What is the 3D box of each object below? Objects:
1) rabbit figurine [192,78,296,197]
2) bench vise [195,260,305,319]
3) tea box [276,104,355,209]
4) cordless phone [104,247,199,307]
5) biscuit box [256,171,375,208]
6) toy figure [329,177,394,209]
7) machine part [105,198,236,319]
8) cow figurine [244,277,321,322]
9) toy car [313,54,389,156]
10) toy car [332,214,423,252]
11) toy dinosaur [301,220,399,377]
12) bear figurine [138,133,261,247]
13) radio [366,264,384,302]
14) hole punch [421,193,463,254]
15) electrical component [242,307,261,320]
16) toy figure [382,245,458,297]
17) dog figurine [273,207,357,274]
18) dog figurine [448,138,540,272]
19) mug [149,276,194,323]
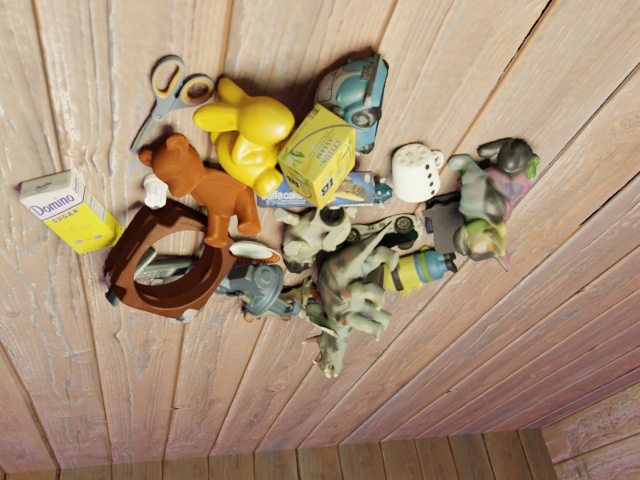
[{"bbox_3d":[-0.093,-0.163,0.783,0.162,0.122,0.173,39,162,-12],"label":"rabbit figurine"},{"bbox_3d":[-0.138,0.117,1.177,0.240,0.129,0.224,33,141,-31],"label":"bench vise"},{"bbox_3d":[-0.001,-0.115,0.789,0.098,0.068,0.169,-54,173,-4],"label":"tea box"},{"bbox_3d":[-0.347,0.072,1.131,0.184,0.089,0.146,-1,148,-37],"label":"cordless phone"},{"bbox_3d":[-0.007,-0.086,0.928,0.203,0.059,0.063,-1,-175,5],"label":"biscuit box"},{"bbox_3d":[0.057,-0.092,0.993,0.154,0.058,0.064,1,127,-9],"label":"toy figure"},{"bbox_3d":[-0.278,0.037,1.008,0.201,0.087,0.201,29,99,-46],"label":"machine part"},{"bbox_3d":[-0.084,0.145,1.304,0.195,0.085,0.127,3,151,-16],"label":"cow figurine"},{"bbox_3d":[0.043,-0.202,0.800,0.103,0.109,0.161,14,159,5],"label":"toy car"},{"bbox_3d":[0.122,-0.007,1.147,0.202,0.056,0.073,-13,141,3],"label":"toy car"},{"bbox_3d":[0.053,0.100,1.108,0.192,0.131,0.404,13,125,16],"label":"toy dinosaur"},{"bbox_3d":[-0.197,-0.082,0.885,0.120,0.132,0.195,-17,154,29],"label":"bear figurine"},{"bbox_3d":[0.080,0.127,1.281,0.131,0.073,0.229,15,149,13],"label":"radio"},{"bbox_3d":[0.277,-0.046,1.116,0.142,0.092,0.115,-8,118,3],"label":"hole punch"},{"bbox_3d":[-0.171,0.182,1.388,0.063,0.021,0.094,-1,147,-13],"label":"electrical component"},{"bbox_3d":[0.226,0.066,1.262,0.180,0.082,0.089,-20,127,29],"label":"toy figure"},{"bbox_3d":[-0.005,-0.006,1.095,0.172,0.121,0.190,-8,162,3],"label":"dog figurine"},{"bbox_3d":[0.324,-0.058,0.972,0.192,0.219,0.108,-18,149,14],"label":"dog figurine"},{"bbox_3d":[-0.321,0.126,1.186,0.109,0.107,0.081,13,140,-34],"label":"mug"}]
